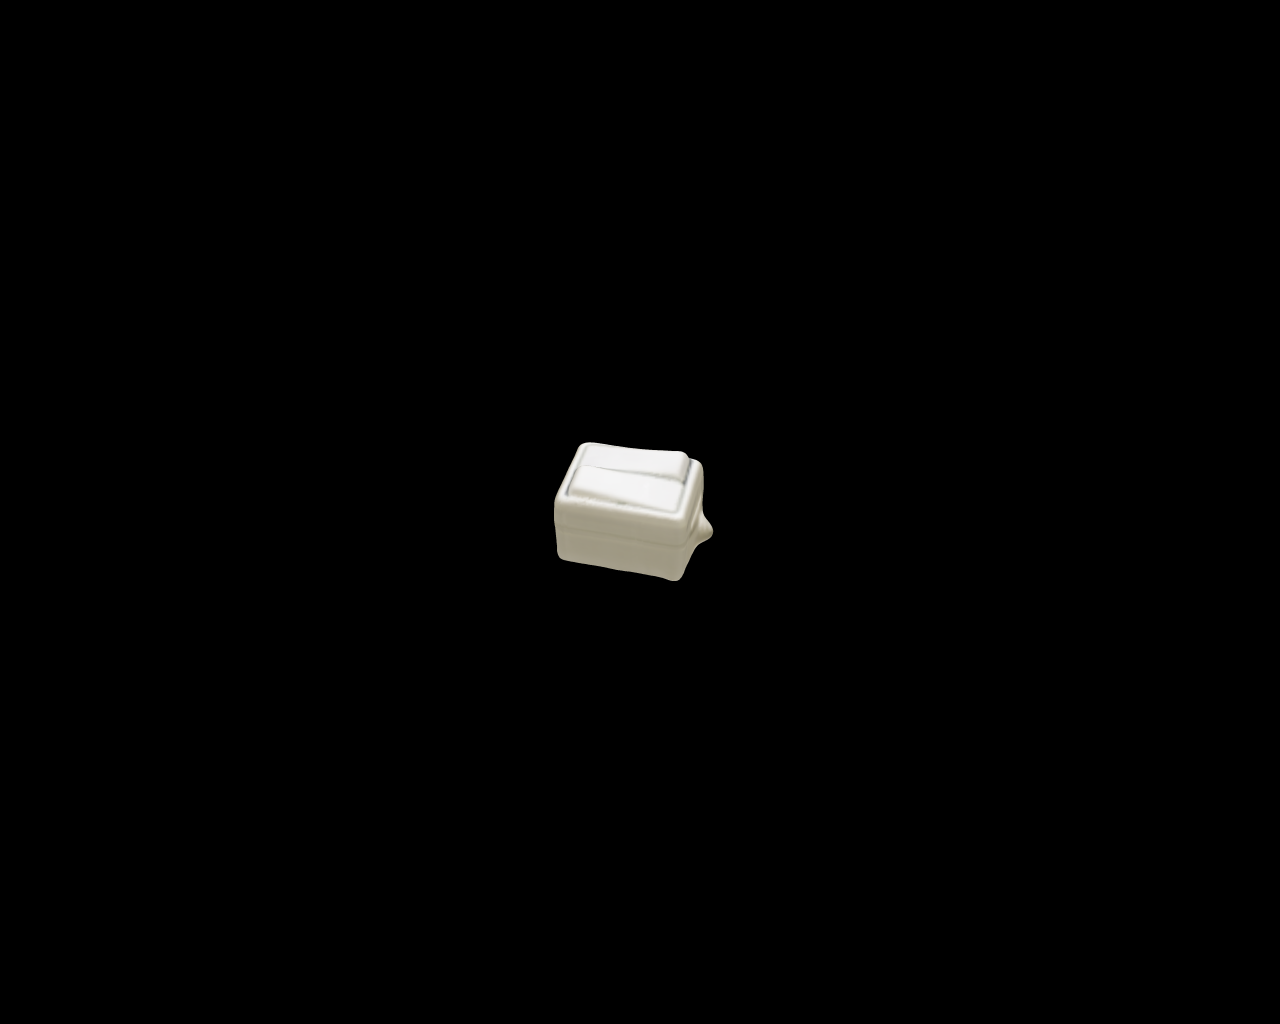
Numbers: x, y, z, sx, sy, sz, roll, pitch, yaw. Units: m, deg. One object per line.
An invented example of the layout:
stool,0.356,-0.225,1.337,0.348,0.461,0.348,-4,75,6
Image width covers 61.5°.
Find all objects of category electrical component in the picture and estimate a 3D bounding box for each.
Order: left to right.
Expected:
electrical component,0.001,-0.003,0.650,0.096,0.061,0.062,10,43,11
